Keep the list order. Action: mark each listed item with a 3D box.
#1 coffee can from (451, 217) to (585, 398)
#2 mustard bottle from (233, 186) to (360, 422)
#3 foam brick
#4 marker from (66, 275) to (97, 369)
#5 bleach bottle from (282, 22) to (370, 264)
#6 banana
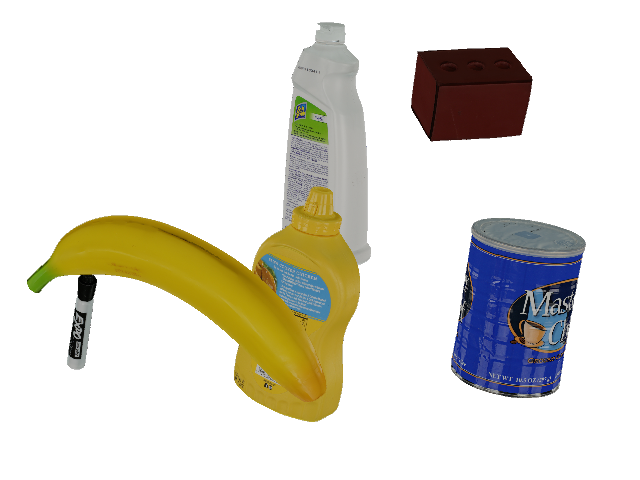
[{"bbox_3d":[0.181,0.060,0.984,0.103,0.140,0.103,6,16,-2],"label":"coffee can"},{"bbox_3d":[-0.015,0.048,0.890,0.096,0.192,0.058,22,22,32],"label":"mustard bottle"},{"bbox_3d":[0.116,-0.113,0.822,0.078,0.051,0.053,-5,38,-13],"label":"foam brick"},{"bbox_3d":[-0.243,0.082,1.086,0.020,0.121,0.020,11,35,-8],"label":"marker"},{"bbox_3d":[0.011,-0.103,1.139,0.103,0.251,0.067,18,23,39],"label":"bleach bottle"},{"bbox_3d":[-0.080,0.030,0.638,0.198,0.070,0.037,21,26,12],"label":"banana"}]
